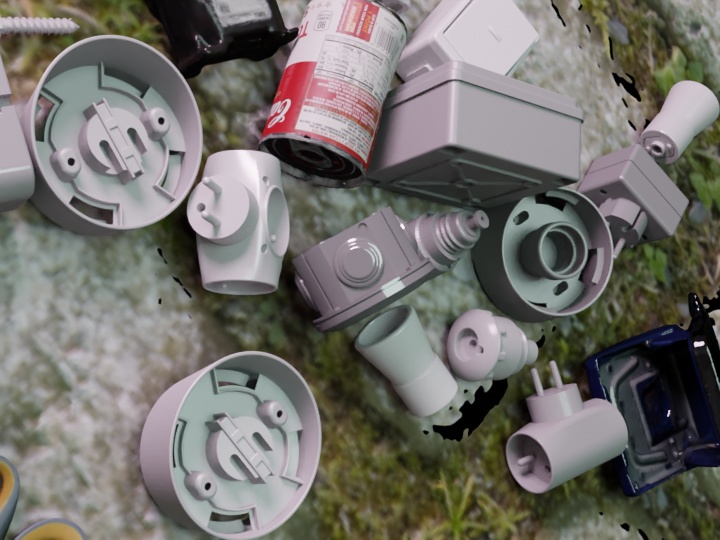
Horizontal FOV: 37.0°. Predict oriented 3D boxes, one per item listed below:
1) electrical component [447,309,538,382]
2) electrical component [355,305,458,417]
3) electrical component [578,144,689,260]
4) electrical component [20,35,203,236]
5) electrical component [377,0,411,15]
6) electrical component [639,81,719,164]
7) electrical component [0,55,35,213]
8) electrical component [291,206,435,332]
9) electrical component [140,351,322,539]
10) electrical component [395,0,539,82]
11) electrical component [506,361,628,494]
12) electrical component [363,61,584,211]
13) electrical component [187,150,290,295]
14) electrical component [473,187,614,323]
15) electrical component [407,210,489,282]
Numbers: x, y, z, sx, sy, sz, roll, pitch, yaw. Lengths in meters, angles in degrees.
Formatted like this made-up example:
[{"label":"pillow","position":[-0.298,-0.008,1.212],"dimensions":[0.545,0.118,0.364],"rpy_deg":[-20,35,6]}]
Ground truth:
[{"label":"electrical component","position":[0.093,0.053,0.720],"dimensions":[0.062,0.048,0.048],"rpy_deg":[10,74,-39]},{"label":"electrical component","position":[0.032,0.060,0.680],"dimensions":[0.044,0.044,0.065],"rpy_deg":[-46,111,-32]},{"label":"electrical component","position":[0.199,-0.042,0.809],"dimensions":[0.066,0.047,0.076],"rpy_deg":[44,59,-18]},{"label":"electrical component","position":[-0.136,-0.068,0.580],"dimensions":[0.099,0.064,0.099],"rpy_deg":[8,75,-32]},{"label":"electrical component","position":[0.000,-0.209,0.708],"dimensions":[0.078,0.058,0.057],"rpy_deg":[18,73,-29]},{"label":"electrical component","position":[0.255,-0.116,0.869],"dimensions":[0.044,0.044,0.065],"rpy_deg":[50,62,-14]},{"label":"electrical component","position":[-0.209,-0.073,0.538],"dimensions":[0.059,0.054,0.095],"rpy_deg":[-16,88,-35]},{"label":"electrical component","position":[0.000,0.000,0.648],"dimensions":[0.080,0.080,0.051],"rpy_deg":[-30,91,-35]},{"label":"electrical component","position":[-0.069,0.097,0.588],"dimensions":[0.099,0.064,0.099],"rpy_deg":[8,75,-32]},{"label":"electrical component","position":[0.072,-0.148,0.739],"dimensions":[0.061,0.061,0.096],"rpy_deg":[48,58,-16]},{"label":"electrical component","position":[0.137,0.103,0.738],"dimensions":[0.077,0.043,0.079],"rpy_deg":[-16,88,-35]},{"label":"electrical component","position":[0.069,-0.082,0.694],"dimensions":[0.109,0.109,0.056],"rpy_deg":[11,76,-32]},{"label":"electrical component","position":[-0.073,-0.031,0.611],"dimensions":[0.079,0.044,0.077],"rpy_deg":[41,48,-71]},{"label":"electrical component","position":[0.128,-0.012,0.760],"dimensions":[0.099,0.064,0.099],"rpy_deg":[2,86,-22]},{"label":"electrical component","position":[0.050,-0.018,0.689],"dimensions":[0.040,0.078,0.040],"rpy_deg":[23,55,-36]}]
